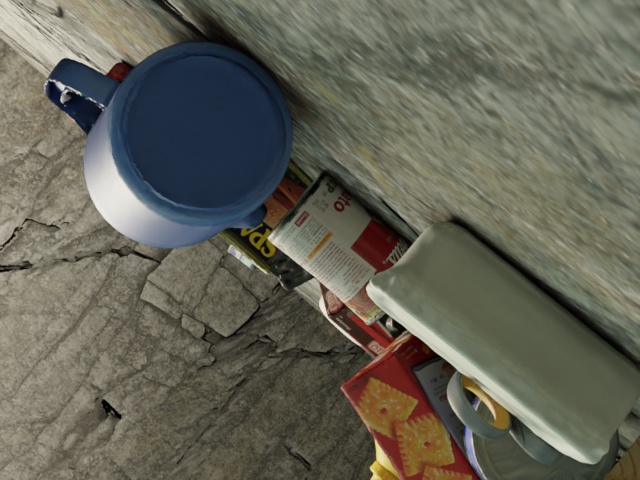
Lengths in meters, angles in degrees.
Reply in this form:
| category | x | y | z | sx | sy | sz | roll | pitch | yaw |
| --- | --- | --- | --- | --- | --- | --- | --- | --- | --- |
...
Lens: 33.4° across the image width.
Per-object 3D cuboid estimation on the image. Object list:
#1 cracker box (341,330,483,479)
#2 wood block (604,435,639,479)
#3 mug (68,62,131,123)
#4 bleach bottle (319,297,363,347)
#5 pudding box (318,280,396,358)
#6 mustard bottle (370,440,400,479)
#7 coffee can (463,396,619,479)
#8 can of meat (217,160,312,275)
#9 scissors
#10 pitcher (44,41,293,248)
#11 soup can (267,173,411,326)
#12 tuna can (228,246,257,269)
| category | x | y | z | sx | sy | sz | roll | pitch | yaw |
| --- | --- | --- | --- | --- | --- | --- | --- | --- | --- |
| cracker box | 0.123 | 0.186 | 0.973 | 0.214 | 0.072 | 0.164 | 57 | -159 | 3 |
| wood block | 0.268 | 0.223 | 0.783 | 0.091 | 0.090 | 0.206 | 36 | 173 | 36 |
| mug | -0.215 | -0.140 | 1.141 | 0.093 | 0.081 | 0.117 | 37 | 175 | 24 |
| bleach bottle | 0.089 | 0.104 | 1.214 | 0.102 | 0.068 | 0.251 | 41 | 173 | -23 |
| pudding box | 0.040 | 0.063 | 1.112 | 0.090 | 0.039 | 0.113 | 43 | -161 | -30 |
| mustard bottle | 0.120 | 0.218 | 1.230 | 0.096 | 0.191 | 0.058 | 39 | 175 | 4 |
| coffee can | 0.164 | 0.150 | 0.818 | 0.103 | 0.103 | 0.140 | 39 | 176 | 10 |
| can of meat | -0.055 | -0.035 | 0.895 | 0.102 | 0.084 | 0.058 | 43 | 174 | -37 |
| scissors | 0.095 | 0.075 | 0.740 | 0.096 | 0.016 | 0.202 | 10 | -147 | -44 |
| pitcher | -0.101 | -0.066 | 0.721 | 0.243 | 0.149 | 0.145 | 177 | 82 | -78 |
| soup can | 0.019 | 0.007 | 0.805 | 0.102 | 0.068 | 0.068 | 40 | 175 | -4 |
| tuna can | -0.056 | -0.011 | 1.103 | 0.034 | 0.086 | 0.086 | 38 | 175 | 1 |
